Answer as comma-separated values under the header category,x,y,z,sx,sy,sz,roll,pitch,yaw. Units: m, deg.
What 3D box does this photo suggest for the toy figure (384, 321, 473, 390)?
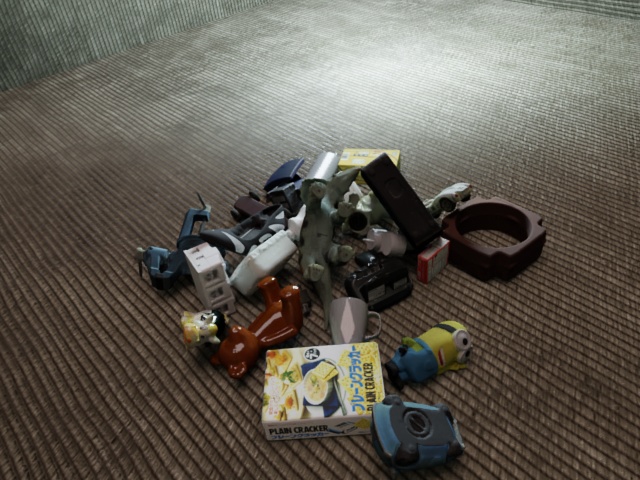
category,x,y,z,sx,sy,sz,roll,pitch,yaw
toy figure,0.205,0.212,1.019,0.180,0.082,0.089,-22,43,-14

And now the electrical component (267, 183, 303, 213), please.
category,x,y,z,sx,sy,sz,roll,pitch,yaw
electrical component,-0.079,-0.111,1.438,0.119,0.074,0.048,-1,30,47

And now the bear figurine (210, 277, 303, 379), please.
category,x,y,z,sx,sy,sz,roll,pitch,yaw
bear figurine,-0.132,0.177,1.082,0.196,0.131,0.120,-27,26,-30

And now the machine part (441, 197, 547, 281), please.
category,x,y,z,sx,sy,sz,roll,pitch,yaw
machine part,0.399,-0.005,1.253,0.201,0.087,0.202,-30,42,-26

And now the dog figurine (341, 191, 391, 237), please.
category,x,y,z,sx,sy,sz,roll,pitch,yaw
dog figurine,0.136,-0.089,1.413,0.172,0.121,0.190,-21,10,12

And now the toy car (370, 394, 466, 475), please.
category,x,y,z,sx,sy,sz,roll,pitch,yaw
toy car,0.145,0.322,0.870,0.161,0.102,0.109,9,42,-23

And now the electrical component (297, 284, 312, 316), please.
category,x,y,z,sx,sy,sz,roll,pitch,yaw
electrical component,-0.054,0.137,1.198,0.063,0.021,0.094,-15,40,-9

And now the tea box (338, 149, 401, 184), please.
category,x,y,z,sx,sy,sz,roll,pitch,yaw
tea box,0.145,-0.213,1.564,0.170,0.068,0.098,6,42,15

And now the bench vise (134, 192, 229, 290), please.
category,x,y,z,sx,sy,sz,roll,pitch,yaw
bench vise,-0.323,0.011,1.304,0.224,0.128,0.240,5,57,4

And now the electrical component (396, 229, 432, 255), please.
category,x,y,z,sx,sy,sz,roll,pitch,yaw
electrical component,0.222,0.000,1.311,0.102,0.045,0.078,-11,67,-1

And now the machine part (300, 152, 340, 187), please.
category,x,y,z,sx,sy,sz,roll,pitch,yaw
machine part,0.002,-0.178,1.537,0.079,0.079,0.243,7,42,17

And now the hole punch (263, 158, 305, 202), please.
category,x,y,z,sx,sy,sz,roll,pitch,yaw
hole punch,-0.098,-0.175,1.543,0.116,0.092,0.142,5,44,21

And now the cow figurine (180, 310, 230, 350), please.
category,x,y,z,sx,sy,sz,roll,pitch,yaw
cow figurine,-0.230,0.179,1.086,0.098,0.068,0.167,-8,3,-11

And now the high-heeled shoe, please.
category,x,y,z,sx,sy,sz,roll,pitch,yaw
high-heeled shoe,-0.172,-0.038,1.263,0.086,0.248,0.145,16,88,33

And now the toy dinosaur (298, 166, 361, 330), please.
category,x,y,z,sx,sy,sz,roll,pitch,yaw
toy dinosaur,0.002,0.002,1.250,0.131,0.192,0.404,12,79,-9

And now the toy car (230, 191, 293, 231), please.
category,x,y,z,sx,sy,sz,roll,pitch,yaw
toy car,-0.155,-0.064,1.439,0.202,0.053,0.089,28,65,35

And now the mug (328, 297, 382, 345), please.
category,x,y,z,sx,sy,sz,roll,pitch,yaw
mug,0.069,0.182,1.086,0.110,0.080,0.107,5,51,0

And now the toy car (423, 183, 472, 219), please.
category,x,y,z,sx,sy,sz,roll,pitch,yaw
toy car,0.289,-0.085,1.307,0.073,0.202,0.056,-31,87,-31

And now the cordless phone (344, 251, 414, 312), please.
category,x,y,z,sx,sy,sz,roll,pitch,yaw
cordless phone,0.107,0.079,1.216,0.147,0.088,0.184,-23,31,-19

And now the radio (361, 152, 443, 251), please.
category,x,y,z,sx,sy,sz,roll,pitch,yaw
radio,0.184,-0.087,1.226,0.073,0.131,0.229,-37,82,3
